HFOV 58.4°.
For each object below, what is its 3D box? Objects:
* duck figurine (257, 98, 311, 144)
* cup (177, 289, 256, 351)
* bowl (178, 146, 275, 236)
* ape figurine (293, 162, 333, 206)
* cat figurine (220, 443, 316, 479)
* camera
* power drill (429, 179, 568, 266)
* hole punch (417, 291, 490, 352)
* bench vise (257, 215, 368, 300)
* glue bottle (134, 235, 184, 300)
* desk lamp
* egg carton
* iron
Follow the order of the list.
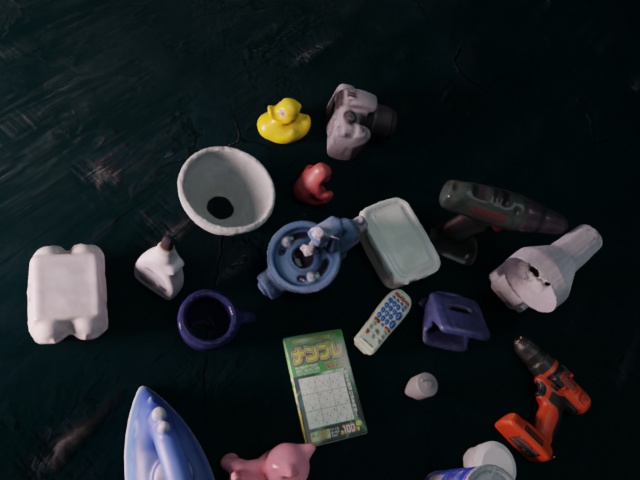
[{"bbox_3d":[-0.062,-0.238,1.103,0.105,0.086,0.077,-3,67,-23],"label":"duck figurine"},{"bbox_3d":[-0.164,0.132,0.882,0.118,0.094,0.091,-1,67,-22],"label":"cup"},{"bbox_3d":[-0.166,-0.073,0.990,0.168,0.074,0.167,9,63,-18],"label":"bowl"},{"bbox_3d":[-0.007,-0.110,1.061,0.076,0.092,0.078,-7,69,-25],"label":"ape figurine"},{"bbox_3d":[-0.071,0.327,0.814,0.128,0.117,0.067,-1,66,-22],"label":"cat figurine"},{"bbox_3d":[0.089,-0.239,1.156,0.137,0.100,0.143,10,63,-18],"label":"camera"},{"bbox_3d":[0.312,-0.030,1.084,0.230,0.208,0.075,21,60,-12],"label":"power drill"},{"bbox_3d":[0.244,0.142,1.045,0.109,0.091,0.101,13,62,-16],"label":"hole punch"},{"bbox_3d":[-0.001,-0.004,0.939,0.121,0.219,0.208,39,58,-1],"label":"bench vise"},{"bbox_3d":[-0.234,0.034,0.854,0.078,0.173,0.037,37,58,-2],"label":"glue bottle"},{"bbox_3d":[0.417,0.056,1.083,0.204,0.213,0.118,-32,81,-31],"label":"desk lamp"},{"bbox_3d":[-0.369,0.077,0.839,0.107,0.069,0.150,-3,68,-23],"label":"egg carton"},{"bbox_3d":[-0.197,0.307,0.758,0.119,0.141,0.258,-15,72,-27],"label":"iron"}]
